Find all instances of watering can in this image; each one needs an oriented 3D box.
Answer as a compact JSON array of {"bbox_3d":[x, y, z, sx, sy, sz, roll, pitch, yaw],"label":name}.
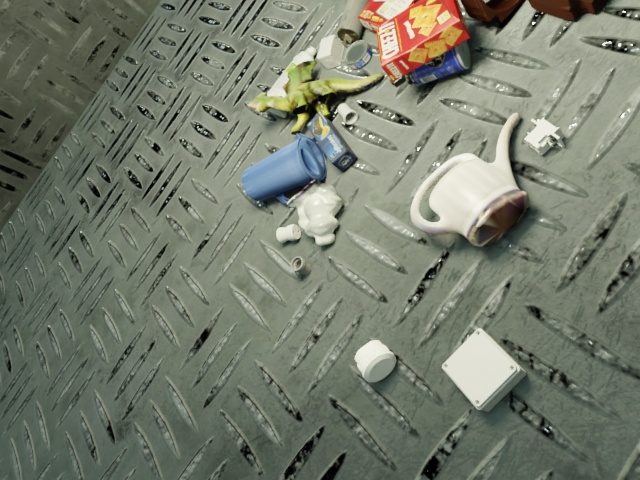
[{"bbox_3d":[0.357,-0.124,1.111,0.347,0.102,0.228,-41,48,2],"label":"watering can"}]

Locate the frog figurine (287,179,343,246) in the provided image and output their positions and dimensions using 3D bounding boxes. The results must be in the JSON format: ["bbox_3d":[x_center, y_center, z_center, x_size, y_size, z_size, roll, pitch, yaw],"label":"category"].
[{"bbox_3d":[0.004,-0.069,1.377,0.137,0.123,0.160,-34,86,9],"label":"frog figurine"}]

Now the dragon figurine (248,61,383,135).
[{"bbox_3d":[-0.028,-0.475,1.582,0.409,0.120,0.248,-24,58,6],"label":"dragon figurine"}]
